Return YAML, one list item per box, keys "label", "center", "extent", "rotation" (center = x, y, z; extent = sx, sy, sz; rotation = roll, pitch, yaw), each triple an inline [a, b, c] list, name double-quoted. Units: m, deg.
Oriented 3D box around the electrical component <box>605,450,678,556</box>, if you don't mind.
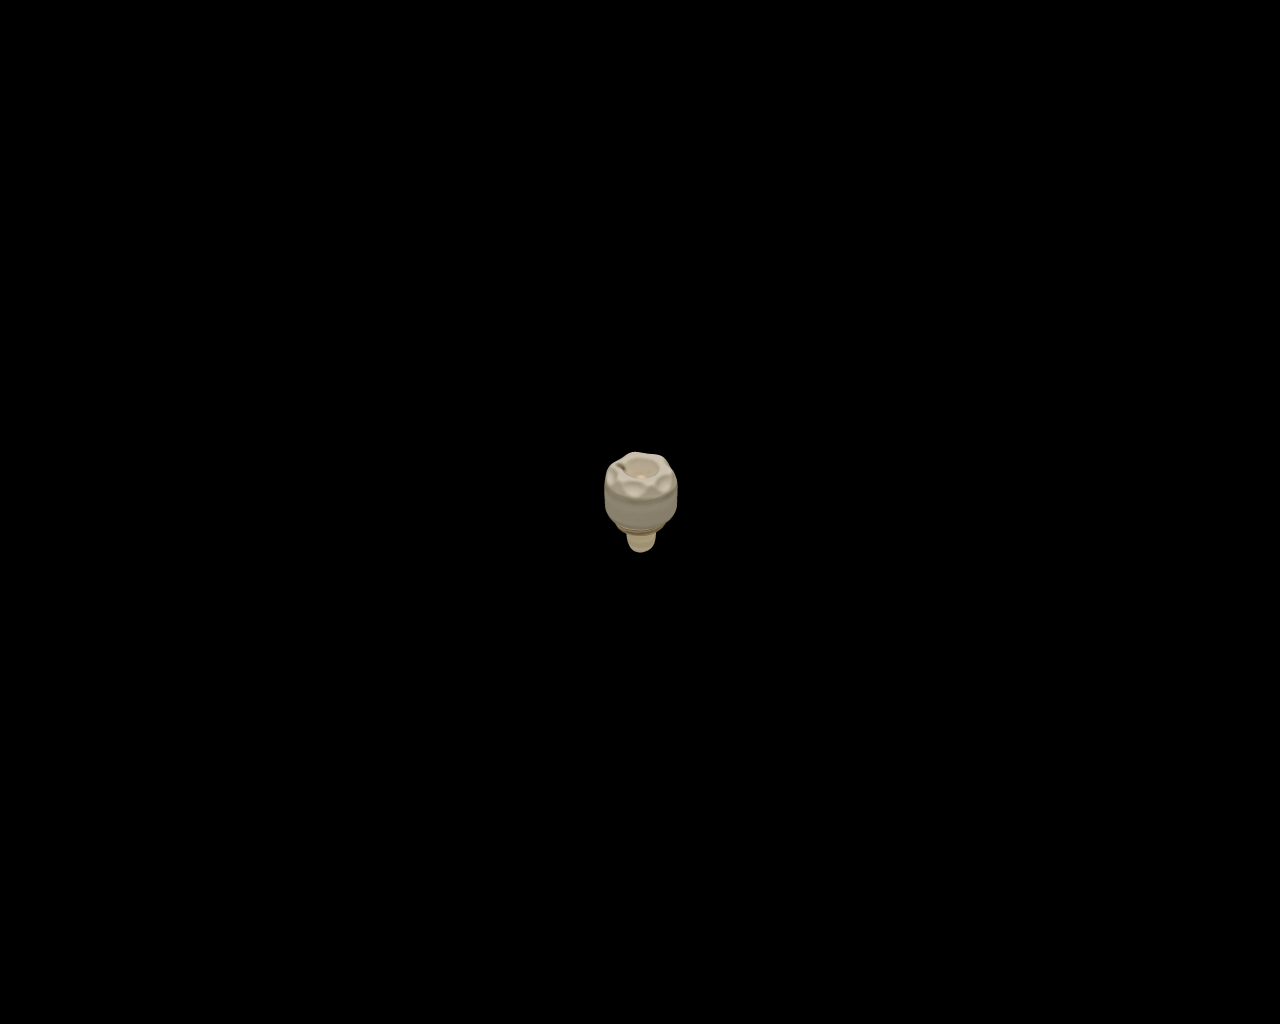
- label: "electrical component"
  center: [0.001, -0.003, 0.650]
  extent: [0.043, 0.062, 0.043]
  rotation: [0, 36, 0]
